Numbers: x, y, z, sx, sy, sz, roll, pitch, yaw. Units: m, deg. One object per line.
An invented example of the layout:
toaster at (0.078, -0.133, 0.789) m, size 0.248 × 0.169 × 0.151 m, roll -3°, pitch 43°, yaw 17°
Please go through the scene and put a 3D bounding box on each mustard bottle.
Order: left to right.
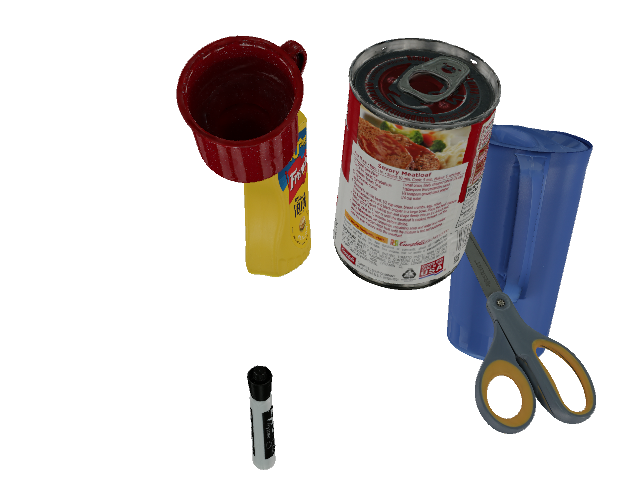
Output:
mustard bottle at (-0.042, -0.068, 1.027) m, size 0.058 × 0.192 × 0.096 m, roll 8°, pitch 25°, yaw 19°

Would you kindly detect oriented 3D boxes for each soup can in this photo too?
soup can at (0.043, -0.035, 0.507) m, size 0.068 × 0.102 × 0.068 m, roll 3°, pitch 43°, yaw -3°

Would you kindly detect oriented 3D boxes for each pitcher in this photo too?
pitcher at (0.200, 0.005, 1.120) m, size 0.148 × 0.243 × 0.145 m, roll -9°, pitch 22°, yaw -39°

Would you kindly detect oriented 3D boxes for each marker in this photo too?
marker at (-0.046, 0.139, 0.834) m, size 0.020 × 0.020 × 0.121 m, roll 0°, pitch -44°, yaw -1°

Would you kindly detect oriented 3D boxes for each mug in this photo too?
mug at (-0.051, -0.104, 0.819) m, size 0.093 × 0.117 × 0.081 m, roll 34°, pitch -17°, yaw 13°

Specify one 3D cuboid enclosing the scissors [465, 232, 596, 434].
scissors at (0.126, 0.065, 0.817) m, size 0.096 × 0.202 × 0.016 m, roll -29°, pitch -26°, yaw -19°
